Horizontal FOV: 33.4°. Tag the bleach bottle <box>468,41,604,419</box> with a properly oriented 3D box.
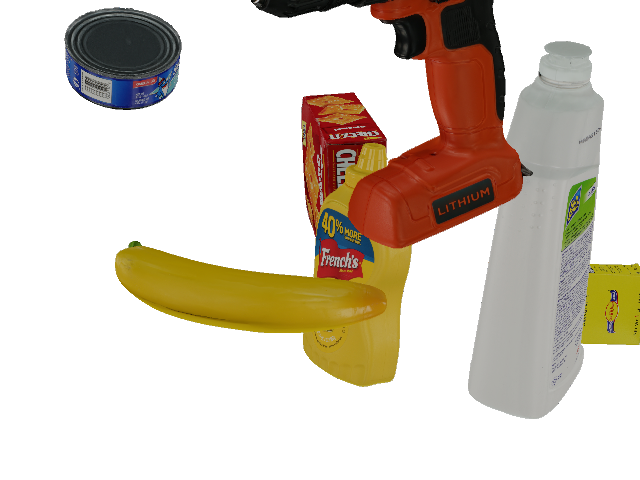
[{"bbox_3d":[0.149,-0.009,0.704,0.068,0.251,0.102,17,33,24],"label":"bleach bottle"}]

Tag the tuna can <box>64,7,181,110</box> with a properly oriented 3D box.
[{"bbox_3d":[-0.149,-0.137,0.803,0.086,0.086,0.034,0,-44,-13],"label":"tuna can"}]

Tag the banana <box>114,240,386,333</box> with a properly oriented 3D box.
[{"bbox_3d":[-0.059,0.028,0.678,0.198,0.037,0.069,13,33,24],"label":"banana"}]

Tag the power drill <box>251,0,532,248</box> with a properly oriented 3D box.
[{"bbox_3d":[0.048,-0.092,0.569,0.184,0.188,0.057,-22,37,-25],"label":"power drill"}]

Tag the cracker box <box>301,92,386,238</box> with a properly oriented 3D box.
[{"bbox_3d":[0.025,-0.059,1.174,0.072,0.164,0.214,-5,21,-5],"label":"cracker box"}]

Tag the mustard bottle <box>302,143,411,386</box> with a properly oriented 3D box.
[{"bbox_3d":[0.033,0.015,0.871,0.058,0.192,0.096,-5,21,-33],"label":"mustard bottle"}]

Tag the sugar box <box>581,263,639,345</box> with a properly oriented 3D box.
[{"bbox_3d":[0.293,0.075,1.269,0.176,0.093,0.048,0,18,-4],"label":"sugar box"}]
